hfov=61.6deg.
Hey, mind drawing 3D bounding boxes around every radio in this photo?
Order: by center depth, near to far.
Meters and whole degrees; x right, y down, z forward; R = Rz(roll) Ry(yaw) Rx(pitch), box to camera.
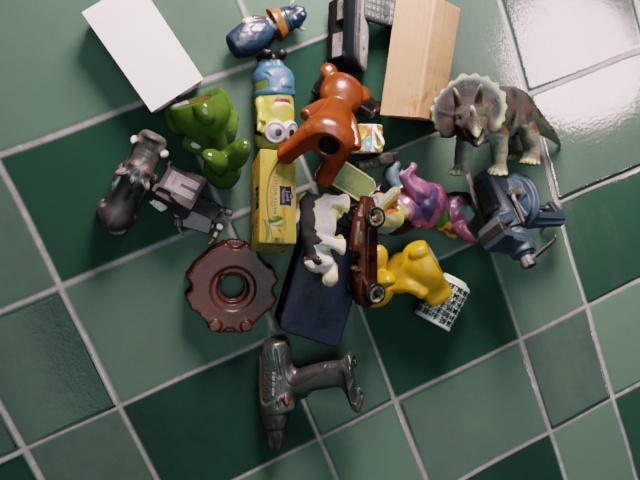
[{"bbox_3d":[0.002,0.078,1.045,0.131,0.073,0.229,15,92,-14],"label":"radio"}]

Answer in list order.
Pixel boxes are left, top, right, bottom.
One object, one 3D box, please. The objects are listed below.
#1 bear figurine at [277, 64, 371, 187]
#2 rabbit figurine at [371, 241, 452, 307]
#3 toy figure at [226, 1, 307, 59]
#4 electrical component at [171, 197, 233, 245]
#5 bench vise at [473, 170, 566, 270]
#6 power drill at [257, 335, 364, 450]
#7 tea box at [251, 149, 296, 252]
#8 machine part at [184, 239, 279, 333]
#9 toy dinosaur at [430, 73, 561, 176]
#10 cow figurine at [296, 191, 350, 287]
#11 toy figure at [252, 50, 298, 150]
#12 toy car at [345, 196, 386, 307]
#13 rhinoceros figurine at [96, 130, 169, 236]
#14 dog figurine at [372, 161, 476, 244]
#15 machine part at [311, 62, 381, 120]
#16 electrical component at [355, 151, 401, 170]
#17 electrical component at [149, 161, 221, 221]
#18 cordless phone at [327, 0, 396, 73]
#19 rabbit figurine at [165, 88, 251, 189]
[{"bbox_3d":[0.014,-0.212,0.953,0.120,0.196,0.132,28,132,-19],"label":"bear figurine"},{"bbox_3d":[0.150,0.080,1.046,0.173,0.162,0.122,-27,59,19],"label":"rabbit figurine"},{"bbox_3d":[-0.095,-0.382,0.970,0.154,0.064,0.058,-32,66,-13],"label":"toy figure"},{"bbox_3d":[-0.220,-0.039,0.989,0.102,0.045,0.078,24,92,-15],"label":"electrical component"},{"bbox_3d":[0.416,-0.046,1.082,0.240,0.224,0.128,-2,138,-30],"label":"bench vise"},{"bbox_3d":[-0.022,0.296,1.039,0.207,0.086,0.231,-6,96,20],"label":"power drill"},{"bbox_3d":[-0.085,-0.067,0.970,0.068,0.098,0.169,3,77,-15],"label":"tea box"},{"bbox_3d":[-0.166,0.088,1.013,0.179,0.056,0.179,-1,96,-14],"label":"machine part"},{"bbox_3d":[0.351,-0.231,1.036,0.405,0.131,0.192,-22,115,-40],"label":"toy dinosaur"},{"bbox_3d":[-0.002,-0.002,0.963,0.098,0.068,0.167,6,90,-9],"label":"cow figurine"},{"bbox_3d":[-0.084,-0.248,0.979,0.082,0.089,0.180,-6,90,-10],"label":"toy figure"},{"bbox_3d":[0.077,0.022,0.970,0.053,0.089,0.202,-6,101,-22],"label":"toy car"},{"bbox_3d":[-0.326,-0.100,0.923,0.073,0.112,0.190,29,97,-13],"label":"rhinoceros figurine"},{"bbox_3d":[0.204,-0.046,1.061,0.219,0.108,0.191,39,83,-18],"label":"dog figurine"},{"bbox_3d":[0.055,-0.278,1.031,0.139,0.039,0.084,25,83,-14],"label":"machine part"},{"bbox_3d":[0.116,-0.155,1.044,0.094,0.063,0.021,-15,101,-5],"label":"electrical component"},{"bbox_3d":[-0.232,-0.077,0.947,0.119,0.048,0.075,30,60,-9],"label":"electrical component"},{"bbox_3d":[0.110,-0.388,1.016,0.184,0.089,0.146,-2,97,-33],"label":"cordless phone"},{"bbox_3d":[-0.176,-0.167,0.943,0.121,0.159,0.170,-27,118,-19],"label":"rabbit figurine"}]
